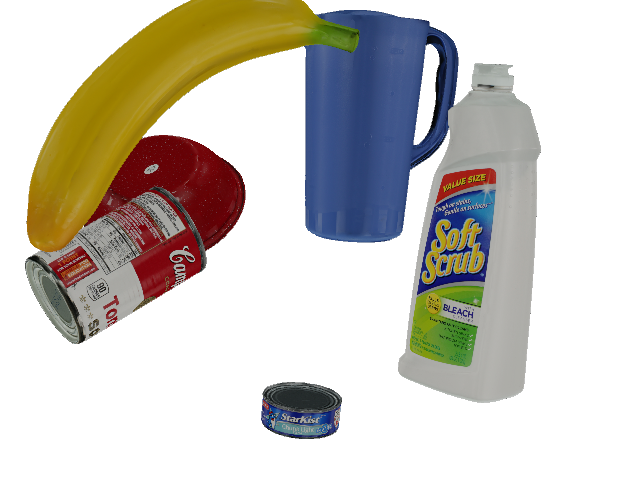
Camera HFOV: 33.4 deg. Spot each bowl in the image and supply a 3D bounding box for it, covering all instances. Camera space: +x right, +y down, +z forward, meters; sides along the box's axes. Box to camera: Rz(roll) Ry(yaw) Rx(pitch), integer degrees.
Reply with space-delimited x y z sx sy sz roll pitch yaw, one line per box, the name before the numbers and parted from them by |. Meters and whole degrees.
bowl | -0.156 -0.051 1.021 0.162 0.162 0.055 0 -43 11

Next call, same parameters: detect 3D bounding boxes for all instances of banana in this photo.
banana | -0.073 -0.073 0.516 0.197 0.070 0.037 -38 -28 -20

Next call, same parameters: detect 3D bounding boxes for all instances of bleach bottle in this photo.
bleach bottle | 0.117 -0.009 0.821 0.067 0.251 0.103 -7 14 -41

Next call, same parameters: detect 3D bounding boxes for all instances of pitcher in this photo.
pitcher | 0.054 -0.125 1.156 0.149 0.243 0.144 8 11 27

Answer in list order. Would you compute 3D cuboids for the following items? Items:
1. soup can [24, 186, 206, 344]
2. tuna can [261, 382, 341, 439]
soup can | -0.138 0.016 0.719 0.102 0.068 0.069 -32 16 -27
tuna can | -0.021 0.183 1.148 0.086 0.034 0.086 5 12 -1
